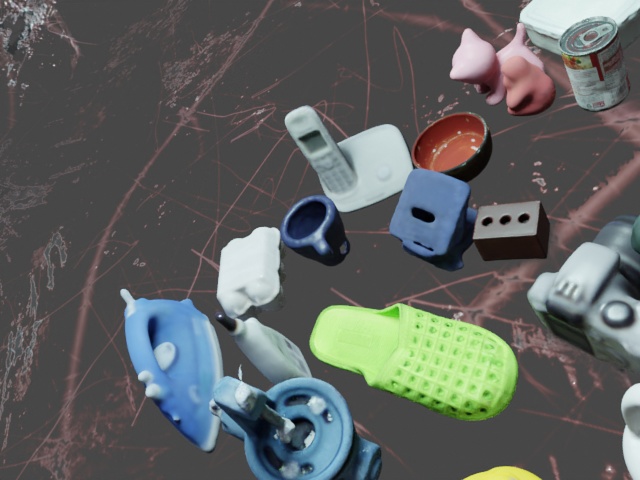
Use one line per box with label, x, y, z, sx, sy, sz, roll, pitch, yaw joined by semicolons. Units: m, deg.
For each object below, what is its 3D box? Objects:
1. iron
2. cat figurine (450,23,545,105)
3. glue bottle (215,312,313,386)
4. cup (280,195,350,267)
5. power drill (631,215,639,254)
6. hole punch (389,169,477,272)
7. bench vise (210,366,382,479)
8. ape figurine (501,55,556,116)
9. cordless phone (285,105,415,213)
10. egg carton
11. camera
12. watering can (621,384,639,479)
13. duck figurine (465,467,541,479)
iron;-0.224;0.177;0.826;0.118;0.142;0.257;-39;41;5
cat figurine;0.251;-0.266;0.842;0.127;0.118;0.067;-30;42;14
glue bottle;-0.074;0.133;0.720;0.037;0.174;0.078;-37;41;7
cup;0.008;0.003;0.826;0.091;0.095;0.117;-38;41;6
power drill;0.340;0.067;0.421;0.075;0.209;0.229;-40;41;4
hole punch;0.147;-0.027;0.744;0.108;0.091;0.101;26;75;47
bench vise;-0.063;0.204;0.616;0.206;0.220;0.121;-14;49;30
ape figurine;0.282;-0.220;0.799;0.075;0.092;0.078;25;74;47
cordless phone;0.045;-0.135;0.844;0.147;0.186;0.094;-23;45;22
egg carton;-0.103;0.052;0.892;0.107;0.070;0.150;-24;44;21
camera;0.296;0.043;0.559;0.137;0.101;0.142;-51;41;-9
watering can;0.271;0.162;0.406;0.100;0.195;0.173;-4;54;36
duck figurine;0.162;0.236;0.513;0.104;0.086;0.077;-3;55;37
